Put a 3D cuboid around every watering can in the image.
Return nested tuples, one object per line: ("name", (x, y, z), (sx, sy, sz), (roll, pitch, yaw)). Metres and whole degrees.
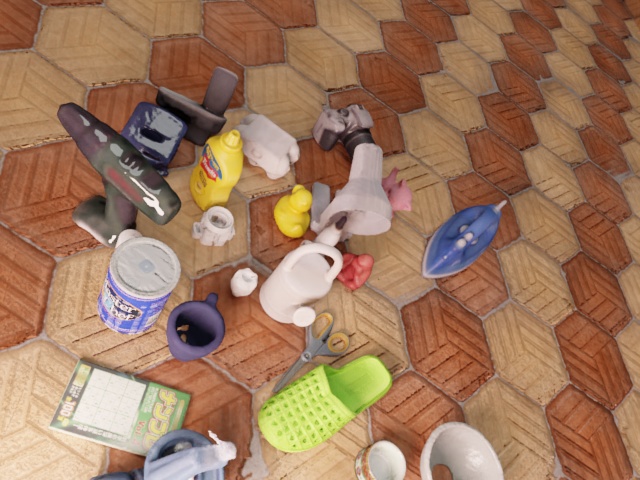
("watering can", (-0.026, 0.072, 1.017), (0.101, 0.193, 0.172), (-1, 60, -31))

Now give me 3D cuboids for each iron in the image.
("iron", (0.339, -0.007, 1.322), (0.118, 0.141, 0.259), (47, 48, 6))

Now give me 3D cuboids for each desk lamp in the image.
("desk lamp", (0.061, -0.082, 1.161), (0.118, 0.213, 0.203), (16, 52, -20))

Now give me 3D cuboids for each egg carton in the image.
("egg carton", (-0.120, -0.203, 1.234), (0.150, 0.069, 0.107), (36, 48, -4))

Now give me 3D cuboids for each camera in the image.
("camera", (0.078, -0.248, 1.361), (0.144, 0.100, 0.136), (-10, 64, -35))

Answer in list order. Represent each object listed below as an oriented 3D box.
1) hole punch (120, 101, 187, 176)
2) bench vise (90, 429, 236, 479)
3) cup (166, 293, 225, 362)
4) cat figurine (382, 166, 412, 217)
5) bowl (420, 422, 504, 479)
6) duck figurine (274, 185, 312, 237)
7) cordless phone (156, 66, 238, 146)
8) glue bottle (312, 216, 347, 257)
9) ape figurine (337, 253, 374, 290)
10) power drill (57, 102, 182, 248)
("hole punch", (-0.319, -0.193, 1.095), (0.109, 0.091, 0.101), (26, 49, -12))
("bench vise", (-0.199, 0.316, 0.730), (0.208, 0.219, 0.121), (-21, 71, -38))
("cup", (-0.205, 0.146, 0.927), (0.092, 0.094, 0.118), (30, 49, -9))
("cat figurine", (0.170, -0.110, 1.308), (0.067, 0.117, 0.128), (15, 53, -21))
("bowl", (0.239, 0.415, 1.017), (0.168, 0.074, 0.167), (16, 53, -21))
("duck figurine", (-0.045, -0.064, 1.172), (0.078, 0.086, 0.104), (11, 54, -24))
("cordless phone", (-0.244, -0.294, 1.146), (0.148, 0.184, 0.094), (22, 50, -16))
("glue bottle", (0.010, 0.004, 1.099), (0.037, 0.173, 0.078), (43, 48, 3))
("ape figurine", (0.076, 0.056, 1.157), (0.076, 0.092, 0.077), (9, 55, -25))
("power drill", (-0.339, -0.087, 0.932), (0.230, 0.208, 0.076), (37, 48, -3))
